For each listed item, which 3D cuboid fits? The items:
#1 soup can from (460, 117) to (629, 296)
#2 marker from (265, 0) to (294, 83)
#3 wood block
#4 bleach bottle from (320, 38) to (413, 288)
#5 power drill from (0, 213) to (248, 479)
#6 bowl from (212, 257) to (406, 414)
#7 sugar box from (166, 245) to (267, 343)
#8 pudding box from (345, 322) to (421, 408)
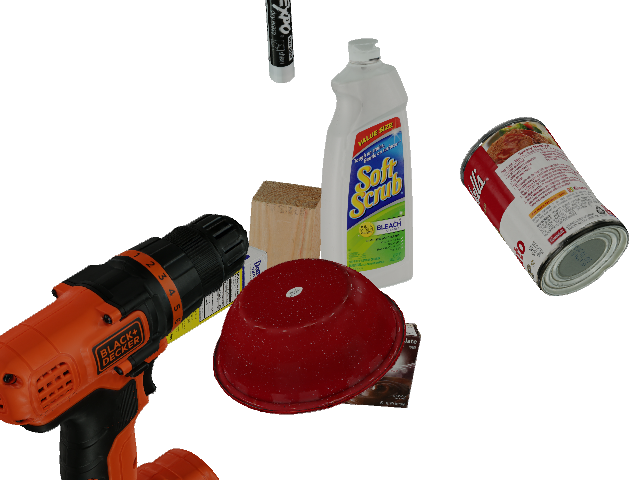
[{"bbox_3d":[0.146,-0.022,0.701,0.068,0.102,0.068,-19,-36,-15],"label":"soup can"},{"bbox_3d":[-0.029,-0.163,0.745,0.020,0.020,0.121,0,-43,1],"label":"marker"},{"bbox_3d":[-0.051,0.031,1.491,0.090,0.206,0.090,8,22,6],"label":"wood block"},{"bbox_3d":[0.041,-0.076,1.079,0.102,0.251,0.068,-11,23,-17],"label":"bleach bottle"},{"bbox_3d":[-0.103,0.093,0.620,0.057,0.188,0.184,20,39,36],"label":"power drill"},{"bbox_3d":[-0.015,0.063,0.855,0.162,0.055,0.162,-10,34,7],"label":"bowl"},{"bbox_3d":[-0.142,0.046,1.088,0.093,0.048,0.175,19,34,29],"label":"sugar box"},{"bbox_3d":[0.045,0.130,1.148,0.113,0.090,0.039,5,24,-9],"label":"pudding box"}]
